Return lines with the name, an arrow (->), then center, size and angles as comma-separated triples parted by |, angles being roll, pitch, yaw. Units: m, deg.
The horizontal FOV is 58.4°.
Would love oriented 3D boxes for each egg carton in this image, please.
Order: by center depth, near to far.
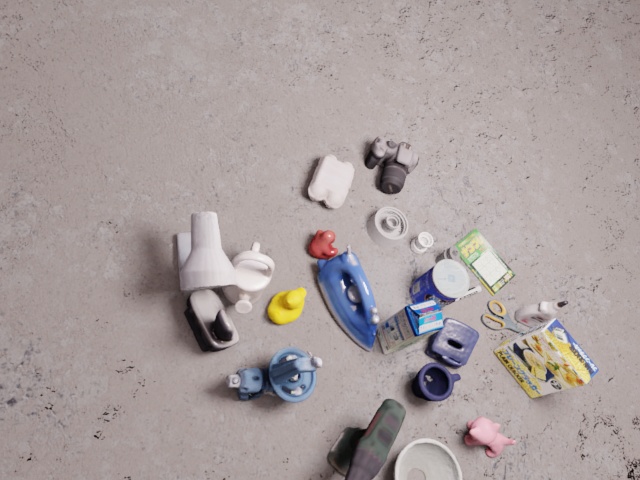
egg carton -> 0.031, -0.159, 1.555 | 0.107, 0.069, 0.150 | 23, 62, -8

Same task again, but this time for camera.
camera -> 0.202, -0.210, 1.619 | 0.143, 0.100, 0.137 | 22, 62, -8

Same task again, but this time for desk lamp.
desk lamp -> -0.263, 0.038, 1.284 | 0.118, 0.213, 0.203 | -3, 68, -20

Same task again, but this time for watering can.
watering can -> -0.160, 0.083, 1.310 | 0.101, 0.194, 0.173 | -6, 69, -21

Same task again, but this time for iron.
iron -> 0.093, 0.138, 1.403 | 0.119, 0.141, 0.258 | -18, 74, -25

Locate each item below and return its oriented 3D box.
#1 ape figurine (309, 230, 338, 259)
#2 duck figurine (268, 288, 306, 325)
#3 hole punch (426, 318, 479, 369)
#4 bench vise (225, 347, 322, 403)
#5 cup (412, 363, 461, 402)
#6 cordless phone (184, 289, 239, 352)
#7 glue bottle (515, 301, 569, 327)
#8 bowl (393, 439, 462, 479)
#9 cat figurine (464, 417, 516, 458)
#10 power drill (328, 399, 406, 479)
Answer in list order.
ape figurine -> 0.013, 0.005, 1.463 | 0.076, 0.092, 0.078 | -13, 72, -23
duck figurine -> -0.074, 0.152, 1.371 | 0.105, 0.086, 0.077 | -38, 83, -28
hole punch -> 0.339, 0.264, 1.459 | 0.109, 0.091, 0.101 | 26, 61, -6
bench vise -> -0.085, 0.299, 1.224 | 0.208, 0.219, 0.121 | -20, 74, -25
cup -> 0.275, 0.350, 1.396 | 0.118, 0.095, 0.091 | -7, 69, -21
cordless phone -> -0.230, 0.163, 1.256 | 0.094, 0.185, 0.147 | -27, 78, -27
glue bottle -> 0.603, 0.191, 1.535 | 0.078, 0.173, 0.037 | 20, 62, -9
bowl -> 0.234, 0.544, 1.307 | 0.168, 0.074, 0.167 | 7, 65, -16
cat figurine -> 0.406, 0.468, 1.375 | 0.128, 0.117, 0.067 | 26, 61, -6
power drill -> 0.092, 0.450, 1.224 | 0.075, 0.208, 0.230 | 38, 61, 1
